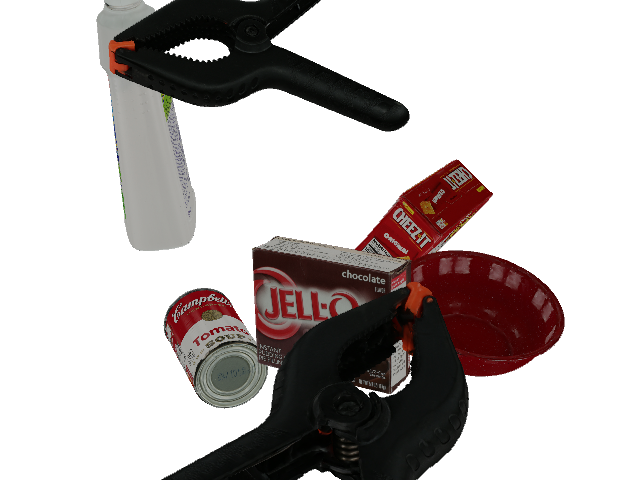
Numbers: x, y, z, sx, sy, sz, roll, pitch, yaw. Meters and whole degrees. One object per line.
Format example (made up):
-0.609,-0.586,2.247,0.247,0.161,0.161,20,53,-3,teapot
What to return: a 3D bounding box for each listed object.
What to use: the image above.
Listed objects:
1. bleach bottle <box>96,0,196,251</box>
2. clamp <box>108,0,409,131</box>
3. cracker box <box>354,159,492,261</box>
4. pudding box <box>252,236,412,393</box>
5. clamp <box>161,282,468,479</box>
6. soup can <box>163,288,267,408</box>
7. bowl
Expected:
-0.158,-0.117,0.952,0.068,0.251,0.102,-6,37,-4,bleach bottle
-0.043,-0.133,0.766,0.209,0.164,0.036,-13,-28,-16,clamp
0.089,0.013,1.271,0.214,0.072,0.163,-49,-8,34,cracker box
0.008,0.050,0.751,0.114,0.090,0.039,8,22,27,pudding box
0.017,0.083,0.412,0.120,0.039,0.171,28,50,20,clamp
-0.094,0.095,0.951,0.068,0.068,0.102,0,24,-24,soup can
0.145,0.078,1.011,0.162,0.055,0.162,6,35,-5,bowl
